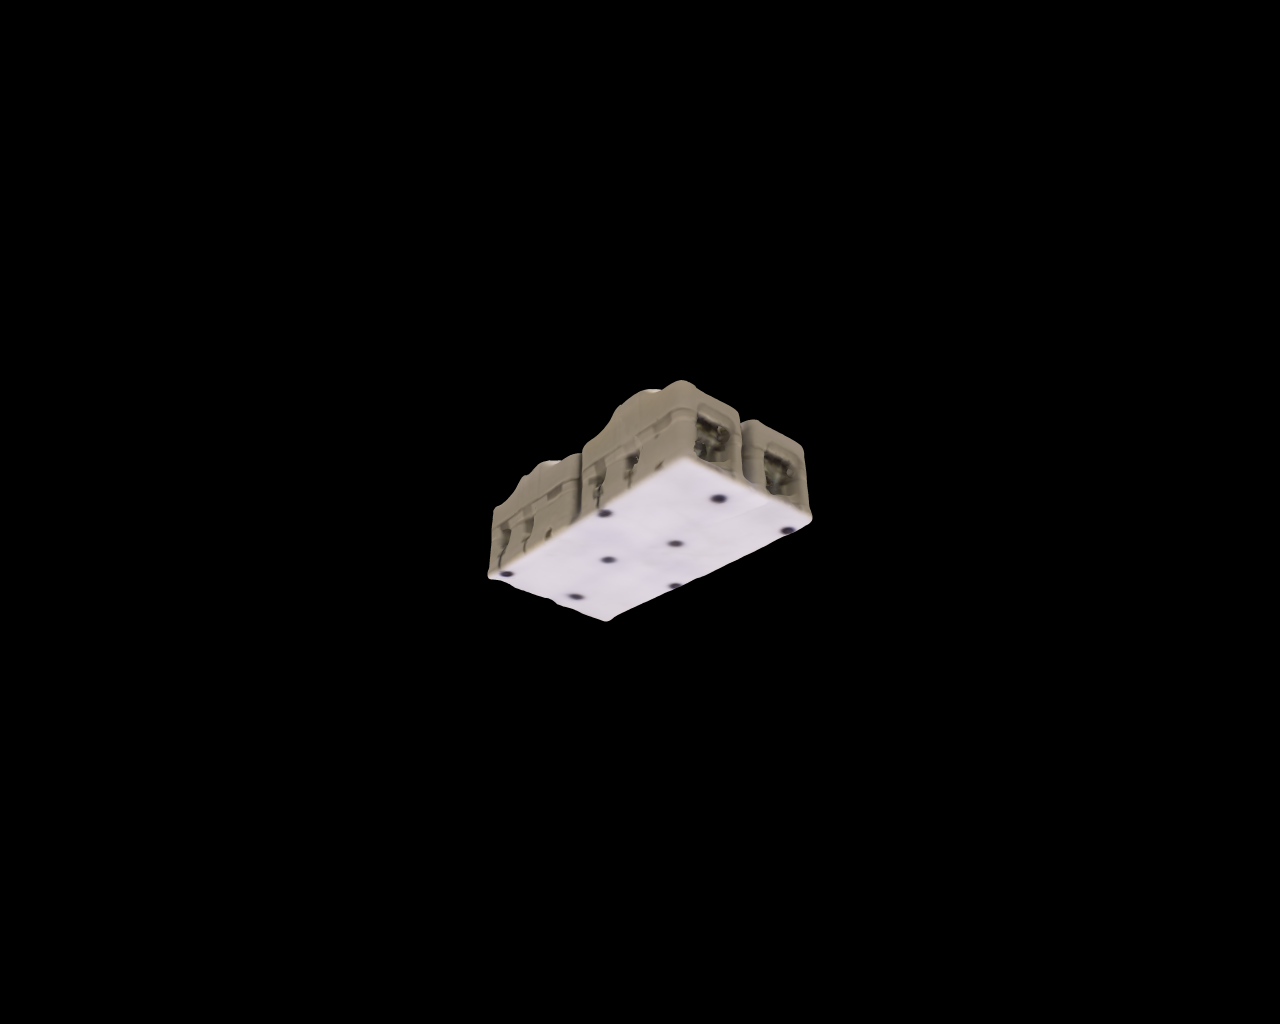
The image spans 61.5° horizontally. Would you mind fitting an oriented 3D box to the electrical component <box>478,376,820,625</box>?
[{"bbox_3d":[0.001,-0.003,0.650,0.105,0.060,0.186,24,-38,-34],"label":"electrical component"}]
